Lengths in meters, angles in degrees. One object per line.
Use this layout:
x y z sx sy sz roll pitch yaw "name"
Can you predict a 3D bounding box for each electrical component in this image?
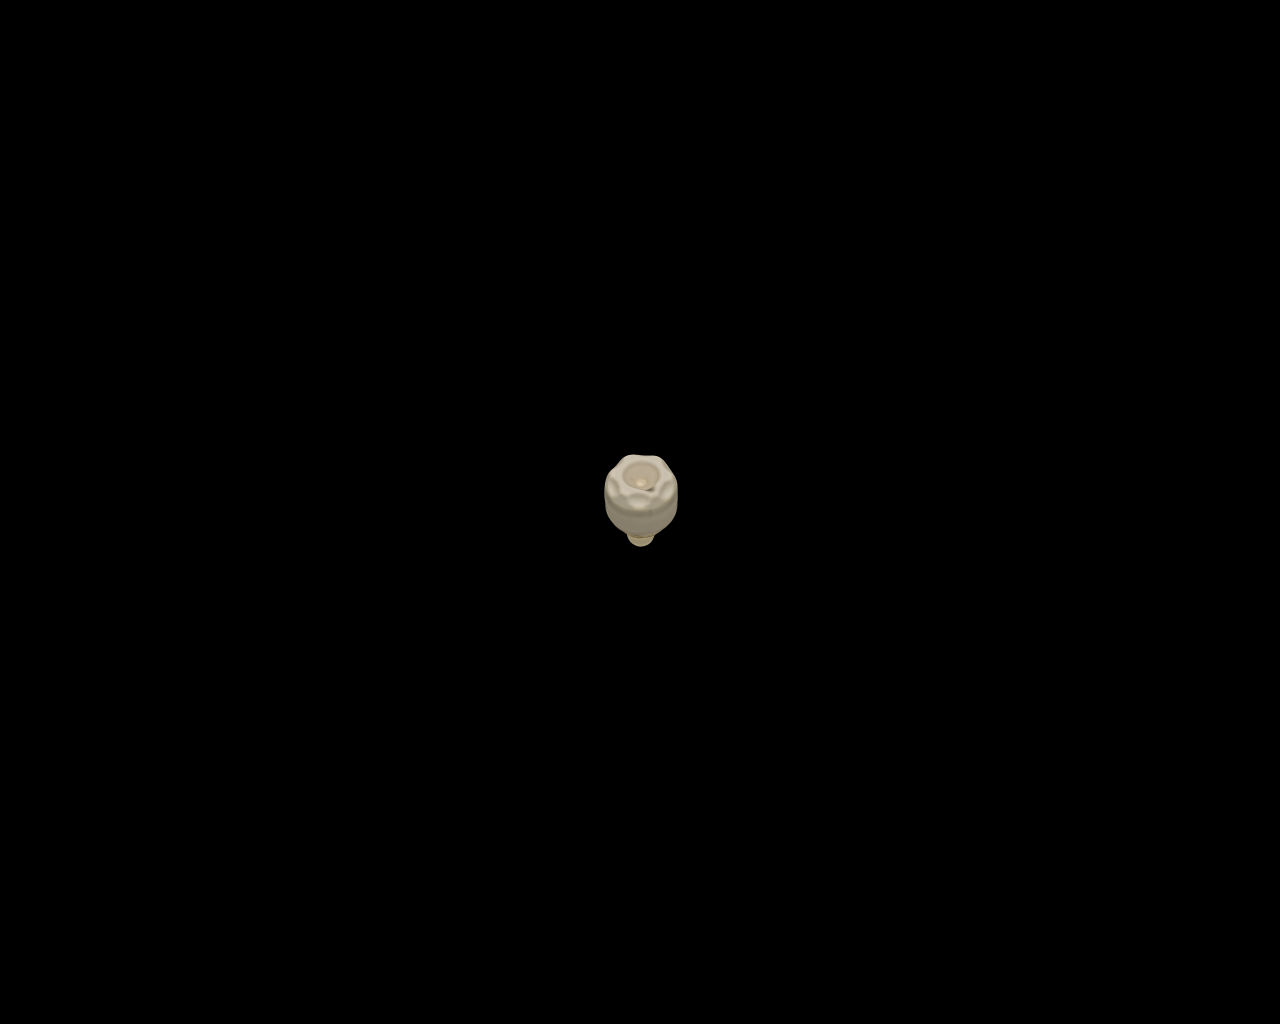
0.001 -0.003 0.650 0.043 0.043 0.062 0 -41 0 "electrical component"
